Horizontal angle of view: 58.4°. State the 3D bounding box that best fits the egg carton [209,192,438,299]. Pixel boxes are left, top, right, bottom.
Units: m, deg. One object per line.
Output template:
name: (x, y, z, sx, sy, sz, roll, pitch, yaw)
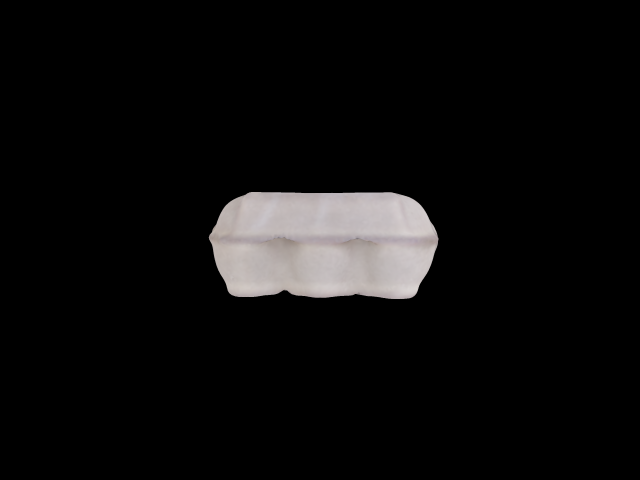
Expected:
egg carton: (0.004, 0.001, 0.400, 0.150, 0.069, 0.107, 0, 4, 2)
